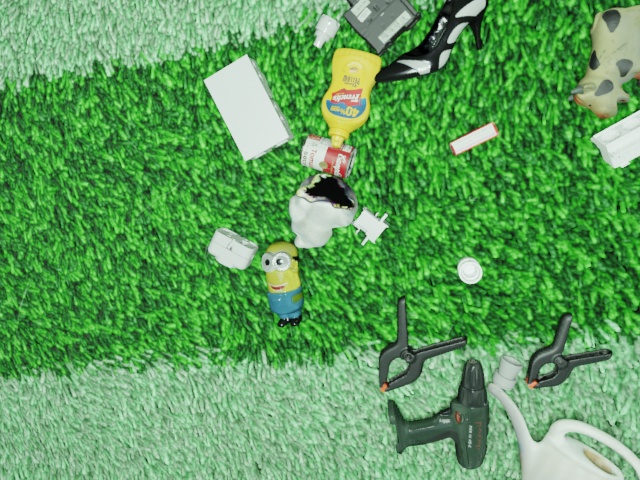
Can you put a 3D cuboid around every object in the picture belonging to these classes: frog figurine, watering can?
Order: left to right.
[{"bbox_3d":[0.003,-0.054,1.068,0.137,0.126,0.155,2,-39,-11],"label":"frog figurine"},{"bbox_3d":[0.464,0.449,1.031,0.349,0.222,0.104,27,12,16],"label":"watering can"}]
